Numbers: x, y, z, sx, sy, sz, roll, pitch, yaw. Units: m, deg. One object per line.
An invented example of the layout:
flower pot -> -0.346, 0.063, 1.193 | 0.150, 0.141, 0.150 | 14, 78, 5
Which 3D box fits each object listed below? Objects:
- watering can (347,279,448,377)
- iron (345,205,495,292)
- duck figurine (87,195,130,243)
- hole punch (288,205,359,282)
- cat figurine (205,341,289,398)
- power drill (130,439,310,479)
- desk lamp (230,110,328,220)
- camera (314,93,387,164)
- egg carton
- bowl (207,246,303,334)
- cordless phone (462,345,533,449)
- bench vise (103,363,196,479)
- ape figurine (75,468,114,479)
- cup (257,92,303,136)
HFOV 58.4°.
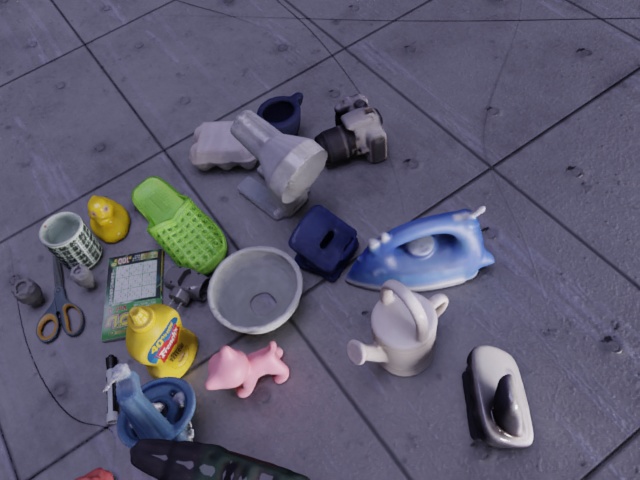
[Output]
watering can -> 0.123, 0.133, 0.869 | 0.100, 0.194, 0.173 | 27, 65, 24
iron -> 0.163, 0.009, 0.977 | 0.258, 0.142, 0.118 | -13, 56, 0
duck figurine -> -0.431, -0.055, 1.141 | 0.077, 0.086, 0.104 | -26, 57, -9
hole punch -> 0.009, 0.004, 1.034 | 0.100, 0.091, 0.109 | 24, 63, 22
cat figurine -> -0.121, 0.198, 0.909 | 0.128, 0.118, 0.067 | -24, 56, -7
power drill -> -0.117, 0.330, 0.766 | 0.229, 0.209, 0.075 | 7, 58, 13
desk lamp -> -0.082, -0.132, 1.063 | 0.202, 0.214, 0.118 | 35, 68, 27
camera -> 0.054, -0.224, 1.171 | 0.137, 0.101, 0.143 | -21, 56, -6
egg carton -> -0.199, -0.199, 1.211 | 0.150, 0.069, 0.107 | -2, 57, 7
bowl -> -0.107, 0.098, 0.999 | 0.167, 0.075, 0.167 | -4, 56, 6
cordless phone -> 0.257, 0.205, 0.807 | 0.094, 0.185, 0.147 | -8, 56, 4
bench vise -> -0.221, 0.267, 0.816 | 0.122, 0.220, 0.206 | -39, 60, -16
ape figurine -> -0.335, 0.373, 0.840 | 0.076, 0.092, 0.078 | 0, 57, 8
cup -> -0.072, -0.249, 1.210 | 0.091, 0.095, 0.118 | 30, 66, 25
